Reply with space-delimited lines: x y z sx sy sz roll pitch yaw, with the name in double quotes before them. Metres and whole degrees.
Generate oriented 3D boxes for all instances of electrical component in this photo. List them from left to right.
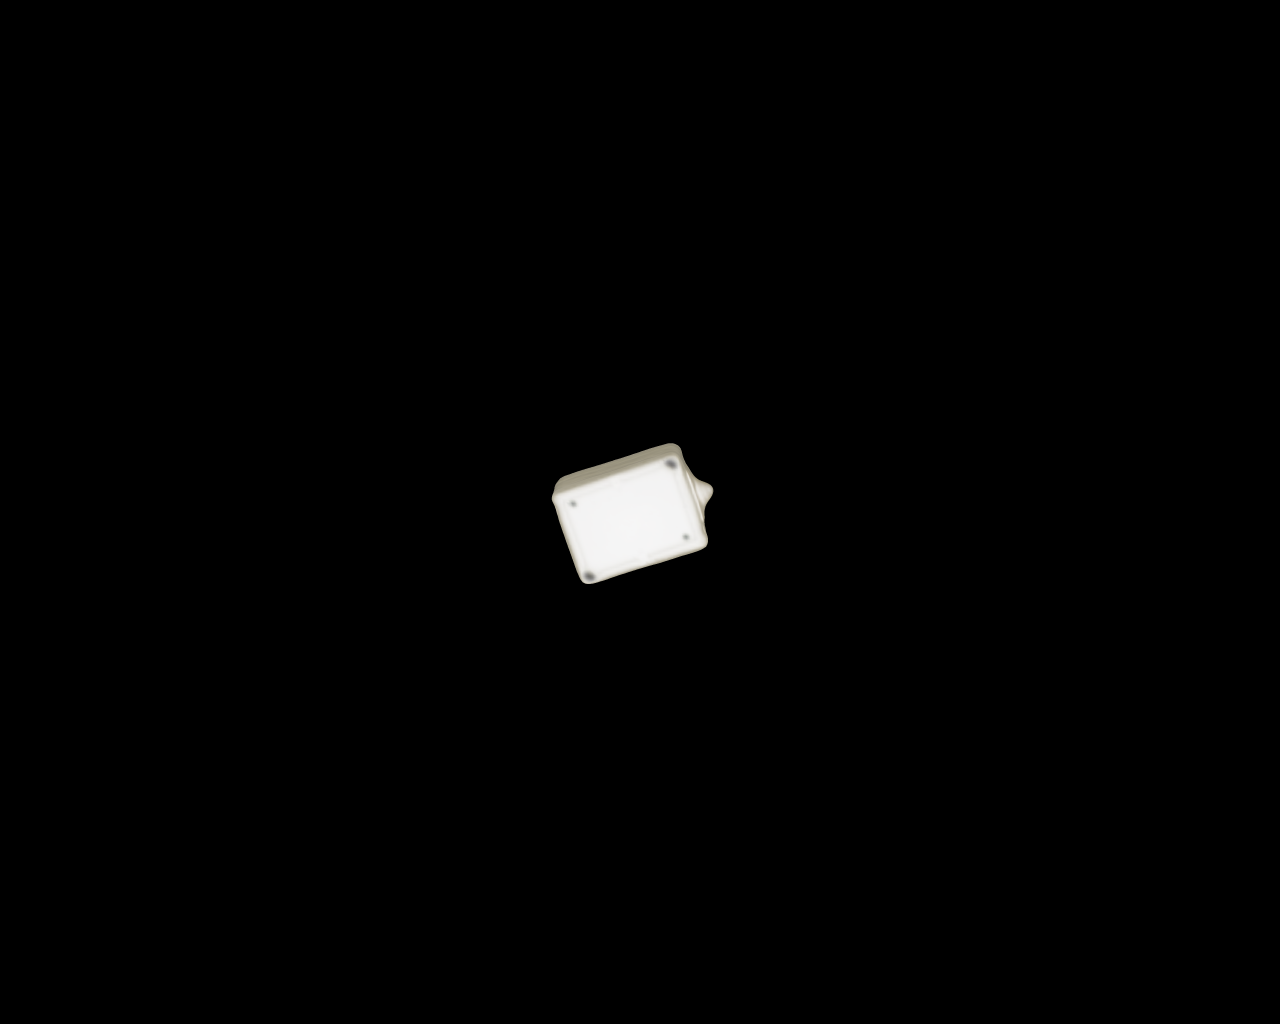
"electrical component" 0.001 -0.003 0.650 0.096 0.061 0.061 -18 11 4
